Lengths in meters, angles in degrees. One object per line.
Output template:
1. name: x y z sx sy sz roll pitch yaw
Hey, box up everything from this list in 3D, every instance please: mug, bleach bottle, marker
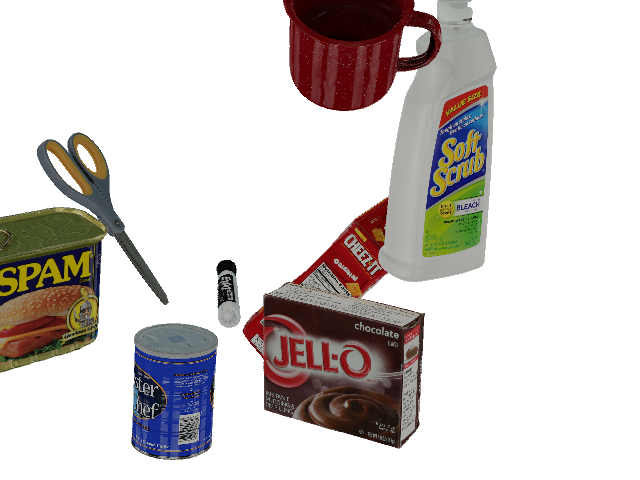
1. mug: 0.030 -0.149 0.784 0.117 0.093 0.081 3 -32 -1
2. bleach bottle: 0.109 -0.093 0.973 0.102 0.251 0.068 -10 24 -25
3. marker: -0.082 0.045 0.948 0.020 0.020 0.121 0 19 -6

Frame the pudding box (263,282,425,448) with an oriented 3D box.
1. pudding box: 0.015 0.084 0.742 0.114 0.090 0.039 10 22 26

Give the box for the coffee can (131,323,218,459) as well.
1. coffee can: -0.182 0.186 1.329 0.103 0.140 0.103 4 16 -1

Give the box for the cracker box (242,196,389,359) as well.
1. cracker box: 0.023 0.042 1.259 0.214 0.072 0.164 -44 -4 30

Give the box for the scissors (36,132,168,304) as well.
1. scissors: -0.211 -0.031 1.092 0.016 0.201 0.096 -28 25 26

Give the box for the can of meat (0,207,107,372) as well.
1. can of meat: -0.193 0.032 0.700 0.101 0.084 0.058 -14 30 -41
